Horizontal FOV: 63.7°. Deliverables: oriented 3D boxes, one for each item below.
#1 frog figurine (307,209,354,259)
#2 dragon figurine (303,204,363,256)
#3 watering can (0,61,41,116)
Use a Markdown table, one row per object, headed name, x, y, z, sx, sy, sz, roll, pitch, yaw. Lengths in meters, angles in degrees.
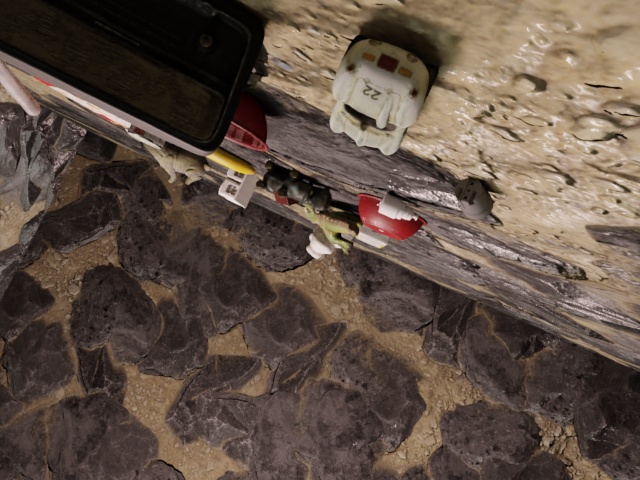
| name | x | y | z | sx | sy | sz | roll | pitch | yaw |
| --- | --- | --- | --- | --- | --- | --- | --- | --- | --- |
| frog figurine | 0.036 | -0.008 | 1.634 | 0.138 | 0.160 | 0.121 | 22 | 176 | 25 |
| dragon figurine | 0.004 | -0.071 | 1.417 | 0.243 | 0.122 | 0.408 | 32 | 176 | 4 |
| watering can | -0.598 | -0.346 | 0.878 | 0.226 | 0.105 | 0.341 | 23 | 157 | 50 |
